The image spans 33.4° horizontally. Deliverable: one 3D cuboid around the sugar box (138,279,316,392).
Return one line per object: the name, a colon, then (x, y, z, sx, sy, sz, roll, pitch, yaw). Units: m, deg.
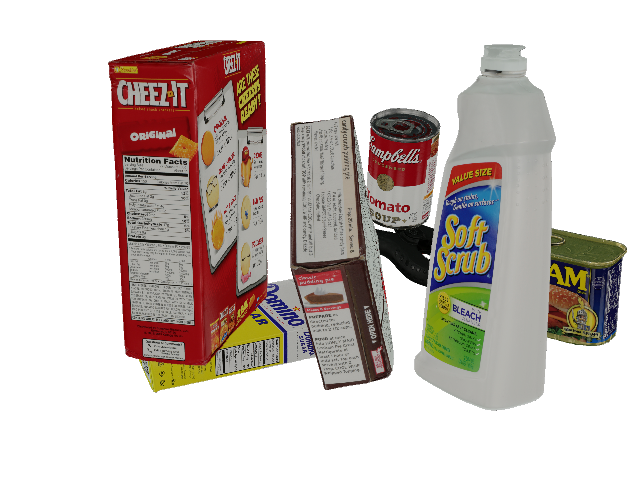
sugar box: (-0.092, 0.090, 1.049, 0.176, 0.048, 0.093, -13, 33, -17)

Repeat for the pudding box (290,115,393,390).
pudding box: (0.009, 0.004, 0.547, 0.039, 0.090, 0.113, -11, 42, 5)

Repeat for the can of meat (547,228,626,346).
can of meat: (0.218, 0.041, 0.956, 0.102, 0.084, 0.057, 14, 26, 35)

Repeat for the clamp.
clamp: (0.094, 0.005, 1.257, 0.210, 0.036, 0.164, 38, 42, 26)

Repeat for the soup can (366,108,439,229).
soup can: (0.080, -0.071, 1.058, 0.068, 0.102, 0.068, 2, 33, -1)

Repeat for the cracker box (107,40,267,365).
cracker box: (-0.093, -0.035, 0.797, 0.072, 0.214, 0.164, 3, 15, 13)

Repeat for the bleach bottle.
bleach bottle: (0.119, -0.013, 0.761, 0.067, 0.251, 0.103, -9, 18, -31)
